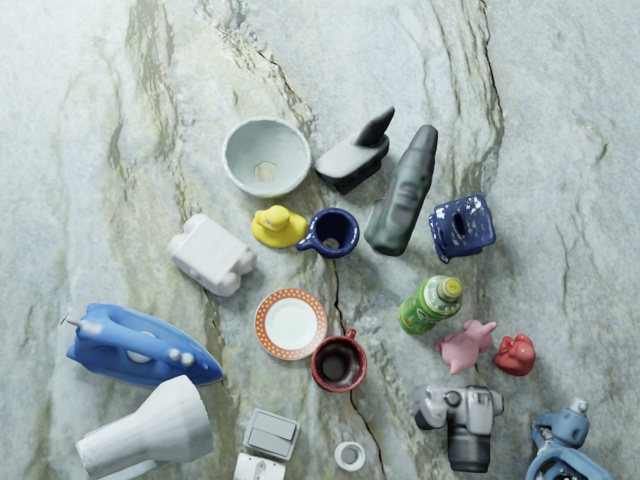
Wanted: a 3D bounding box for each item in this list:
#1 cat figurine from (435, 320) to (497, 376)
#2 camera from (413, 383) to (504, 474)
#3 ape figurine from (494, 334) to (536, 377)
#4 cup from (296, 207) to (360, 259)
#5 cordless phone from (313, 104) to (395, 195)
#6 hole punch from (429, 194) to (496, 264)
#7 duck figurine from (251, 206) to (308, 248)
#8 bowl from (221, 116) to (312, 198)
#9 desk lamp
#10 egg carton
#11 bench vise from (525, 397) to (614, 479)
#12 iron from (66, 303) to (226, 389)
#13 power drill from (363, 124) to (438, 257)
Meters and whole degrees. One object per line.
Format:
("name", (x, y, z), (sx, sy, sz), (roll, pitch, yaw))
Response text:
("cat figurine", (0.256, 0.183, 0.996), (0.128, 0.117, 0.067), (-31, 77, -16))
("camera", (0.236, 0.315, 0.957), (0.143, 0.101, 0.137), (6, 70, -5))
("ape figurine", (0.353, 0.203, 1.015), (0.078, 0.092, 0.076), (-21, 75, -13))
("cup", (0.010, 0.004, 1.040), (0.118, 0.095, 0.091), (-23, 75, -14))
("cordless phone", (0.068, -0.177, 1.061), (0.148, 0.185, 0.094), (-42, 80, -18))
("hole punch", (0.267, -0.022, 1.082), (0.101, 0.091, 0.108), (-9, 72, -10))
("duck figurine", (-0.073, -0.032, 1.047), (0.104, 0.086, 0.077), (5, 70, -5))
("bowl", (-0.102, -0.146, 1.088), (0.167, 0.074, 0.167), (2, 71, -6))
("desk lamp", (-0.258, 0.294, 0.843), (0.203, 0.213, 0.118), (-23, 75, -14))
("egg carton", (-0.192, 0.028, 1.020), (0.150, 0.069, 0.107), (34, 71, 5))
("bench vise", (0.389, 0.349, 0.901), (0.121, 0.219, 0.207), (6, 70, -5))
("iron", (-0.277, 0.174, 0.920), (0.258, 0.141, 0.119), (17, 70, -1))
("power drill", (0.141, -0.067, 1.020), (0.075, 0.208, 0.230), (19, 70, 0))
